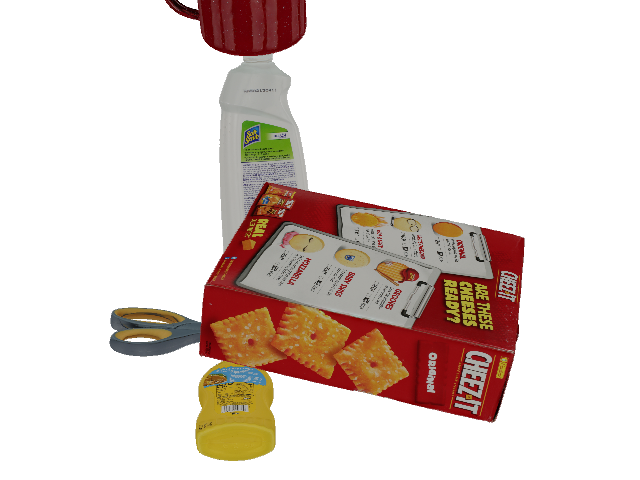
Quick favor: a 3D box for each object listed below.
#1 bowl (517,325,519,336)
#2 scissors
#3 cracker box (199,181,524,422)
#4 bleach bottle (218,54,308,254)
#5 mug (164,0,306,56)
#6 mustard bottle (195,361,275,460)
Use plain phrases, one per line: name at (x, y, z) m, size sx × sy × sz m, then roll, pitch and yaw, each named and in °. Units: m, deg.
bowl at (0.103, 0.095, 1.005) m, size 0.162 × 0.055 × 0.162 m, roll 3°, pitch 28°, yaw -2°
scissors at (-0.101, 0.089, 0.963) m, size 0.202 × 0.016 × 0.096 m, roll 8°, pitch 19°, yaw 12°
cracker box at (0.036, 0.041, 0.791) m, size 0.214 × 0.072 × 0.164 m, roll 13°, pitch 31°, yaw 7°
bleach bottle at (-0.056, -0.083, 1.126) m, size 0.102 × 0.251 × 0.068 m, roll -6°, pitch 16°, yaw -23°
mug at (-0.064, -0.191, 0.800) m, size 0.117 × 0.081 × 0.093 m, roll 1°, pitch 36°, yaw 5°
mustard bottle at (-0.107, 0.200, 1.355) m, size 0.096 × 0.058 × 0.191 m, roll -3°, pitch 26°, yaw -3°
